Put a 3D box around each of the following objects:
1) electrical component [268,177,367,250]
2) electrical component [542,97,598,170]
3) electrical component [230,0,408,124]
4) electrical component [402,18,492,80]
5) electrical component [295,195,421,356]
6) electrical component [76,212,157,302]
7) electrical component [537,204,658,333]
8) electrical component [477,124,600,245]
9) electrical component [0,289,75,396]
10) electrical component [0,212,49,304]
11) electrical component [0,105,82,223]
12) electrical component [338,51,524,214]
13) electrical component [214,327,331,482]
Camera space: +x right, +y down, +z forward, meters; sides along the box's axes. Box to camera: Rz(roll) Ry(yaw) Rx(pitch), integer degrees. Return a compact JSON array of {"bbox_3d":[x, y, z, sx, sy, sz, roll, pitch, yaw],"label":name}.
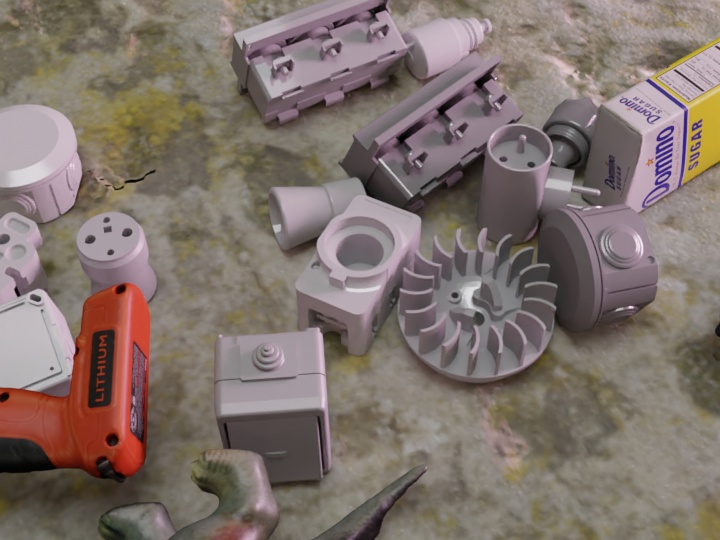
[{"bbox_3d":[-0.027,-0.042,0.747,0.065,0.044,0.044,-13,53,-15],"label":"electrical component"},{"bbox_3d":[0.151,-0.093,0.782,0.043,0.043,0.062,25,58,19],"label":"electrical component"},{"bbox_3d":[-0.030,-0.164,0.825,0.121,0.078,0.063,-24,78,-17],"label":"electrical component"},{"bbox_3d":[0.069,-0.180,0.851,0.078,0.040,0.040,-25,56,-17],"label":"electrical component"},{"bbox_3d":[0.000,0.000,0.704,0.050,0.055,0.089,22,56,17],"label":"electrical component"},{"bbox_3d":[-0.161,-0.005,0.710,0.045,0.055,0.045,-1,53,1],"label":"electrical component"},{"bbox_3d":[0.150,-0.003,0.690,0.051,0.080,0.080,-10,53,-14],"label":"electrical component"},{"bbox_3d":[0.122,-0.054,0.730,0.079,0.077,0.044,13,54,9],"label":"electrical component"},{"bbox_3d":[-0.220,0.064,0.652,0.096,0.061,0.061,-23,69,-9],"label":"electrical component"},{"bbox_3d":[-0.236,0.010,0.699,0.058,0.057,0.078,24,56,18],"label":"electrical component"},{"bbox_3d":[-0.240,-0.075,0.768,0.080,0.051,0.080,0,52,0],"label":"electrical component"},{"bbox_3d":[0.054,-0.094,0.769,0.121,0.078,0.063,-37,83,-25],"label":"electrical component"},{"bbox_3d":[-0.050,0.078,0.619,0.062,0.096,0.061,-4,54,-2],"label":"electrical component"}]
